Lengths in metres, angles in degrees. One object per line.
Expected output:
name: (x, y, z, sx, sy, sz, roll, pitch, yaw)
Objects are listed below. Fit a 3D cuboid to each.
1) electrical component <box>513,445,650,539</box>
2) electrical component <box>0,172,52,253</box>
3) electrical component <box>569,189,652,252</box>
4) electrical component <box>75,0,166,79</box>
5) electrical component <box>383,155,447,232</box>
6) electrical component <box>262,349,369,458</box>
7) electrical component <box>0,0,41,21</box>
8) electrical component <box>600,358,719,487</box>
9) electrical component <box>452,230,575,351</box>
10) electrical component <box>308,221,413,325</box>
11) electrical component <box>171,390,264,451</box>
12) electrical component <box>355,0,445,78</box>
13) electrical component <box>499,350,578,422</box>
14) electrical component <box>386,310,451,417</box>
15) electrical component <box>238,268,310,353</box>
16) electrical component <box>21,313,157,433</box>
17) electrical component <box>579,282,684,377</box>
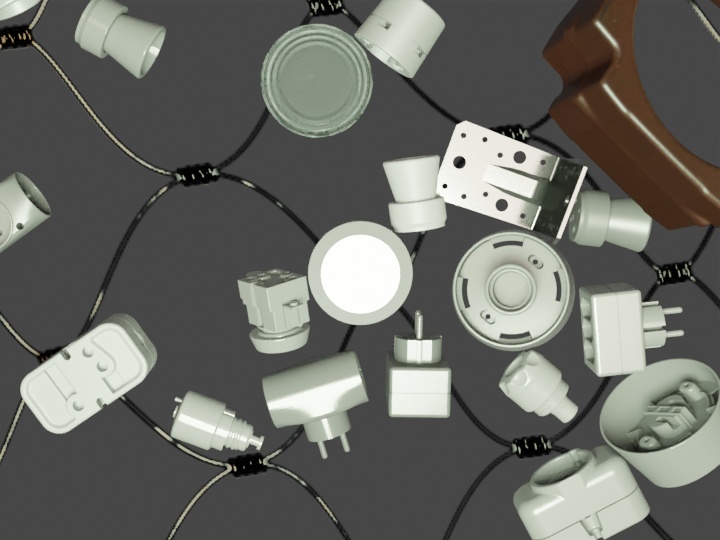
electrical component: (0.176, 0.185, 0.871, 0.095, 0.053, 0.059, -28, 97, 3)
electrical component: (-0.296, -0.052, 0.836, 0.077, 0.044, 0.079, -35, 97, 4)
electrical component: (0.196, -0.039, 0.846, 0.055, 0.045, 0.045, 7, 97, -1)
electrical component: (-0.183, -0.178, 0.821, 0.055, 0.045, 0.045, 28, 96, -4)
electrical component: (0.043, -0.060, 0.841, 0.045, 0.045, 0.055, -8, 98, 0)
electrical component: (-0.030, 0.112, 0.862, 0.077, 0.044, 0.079, -17, 98, 1)
electrical component: (-0.273, -0.223, 0.814, 0.045, 0.045, 0.055, -27, 97, 3)
electrical component: (0.246, 0.119, 0.844, 0.099, 0.099, 0.064, -42, 102, 4)
electrical component: (0.122, 0.017, 0.855, 0.099, 0.064, 0.099, 0, 89, 10)
electrical component: (0.000, 0.000, 0.845, 0.080, 0.051, 0.080, 0, 98, -1)
electrical component: (-0.116, 0.126, 0.865, 0.078, 0.040, 0.040, 21, 97, -4)
electrical component: (0.032, -0.182, 0.820, 0.055, 0.055, 0.047, 36, 92, -5)
electrical component: (0.147, 0.097, 0.864, 0.062, 0.043, 0.043, 40, 95, -7)
electrical component: (0.046, 0.071, 0.848, 0.047, 0.065, 0.076, 1, 97, -1)
electrical component: (-0.066, 0.033, 0.847, 0.048, 0.066, 0.055, -18, 109, -33)
electrical component: (-0.211, 0.079, 0.847, 0.095, 0.059, 0.053, -34, 97, 3)
electrical component: (0.219, 0.045, 0.856, 0.077, 0.047, 0.065, -6, 98, 0)
